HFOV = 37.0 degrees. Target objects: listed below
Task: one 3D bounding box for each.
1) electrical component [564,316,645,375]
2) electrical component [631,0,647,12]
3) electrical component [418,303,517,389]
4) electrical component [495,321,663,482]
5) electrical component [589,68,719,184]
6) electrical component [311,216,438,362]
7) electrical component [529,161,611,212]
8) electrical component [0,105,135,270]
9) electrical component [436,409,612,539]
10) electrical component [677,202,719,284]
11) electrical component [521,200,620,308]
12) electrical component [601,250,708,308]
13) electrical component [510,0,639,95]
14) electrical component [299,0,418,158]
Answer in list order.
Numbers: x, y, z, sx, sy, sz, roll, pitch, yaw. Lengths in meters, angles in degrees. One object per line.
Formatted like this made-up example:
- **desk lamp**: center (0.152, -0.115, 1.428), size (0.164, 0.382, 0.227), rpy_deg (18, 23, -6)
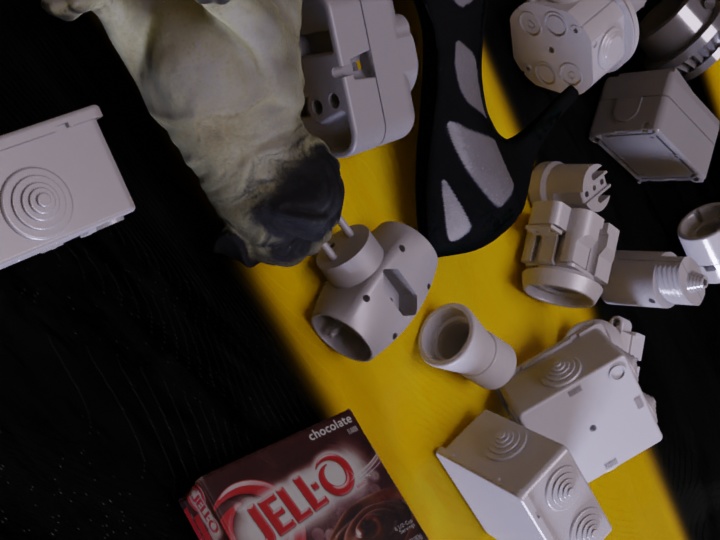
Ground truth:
- **electrical component**: center (0.183, 0.064, 0.810), size (0.055, 0.048, 0.066), rpy_deg (21, 78, -49)
- **electrical component**: center (0.190, -0.214, 0.802), size (0.079, 0.043, 0.077), rpy_deg (38, 68, -38)
- **electrical component**: center (0.074, 0.054, 0.712), size (0.065, 0.044, 0.044), rpy_deg (33, 70, -44)
- **electrical component**: center (0.154, 0.099, 0.755), size (0.100, 0.048, 0.099), rpy_deg (-30, 117, 1)
- **electrical component**: center (0.234, -0.109, 0.836), size (0.096, 0.062, 0.061), rpy_deg (31, 71, -39)
- **electrical component**: center (0.000, 0.000, 0.638), size (0.077, 0.043, 0.079), rpy_deg (-54, 124, -27)
- **electrical component**: center (0.151, -0.058, 0.772), size (0.040, 0.046, 0.040), rpy_deg (-3, 94, -43)
- **electrical component**: center (-0.155, -0.024, 0.457), size (0.100, 0.100, 0.048), rpy_deg (-29, 99, -38)
- **electrical component**: center (0.110, 0.146, 0.711), size (0.048, 0.100, 0.099), rpy_deg (-42, 120, -18)
- **electrical component**: center (0.300, -0.024, 0.908), size (0.055, 0.055, 0.047), rpy_deg (-50, 119, -29)
- **electrical component**: center (0.147, -0.008, 0.765), size (0.078, 0.058, 0.057), rpy_deg (28, 71, -40)
- **electrical component**: center (0.227, 0.007, 0.823), size (0.043, 0.081, 0.043), rpy_deg (-3, 94, -43)
- **electrical component**: center (0.146, -0.164, 0.741), size (0.051, 0.080, 0.080), rpy_deg (-41, 119, -27)
- **electrical component**: center (-0.007, -0.117, 0.618), size (0.059, 0.054, 0.095), rpy_deg (-24, 109, -39)
